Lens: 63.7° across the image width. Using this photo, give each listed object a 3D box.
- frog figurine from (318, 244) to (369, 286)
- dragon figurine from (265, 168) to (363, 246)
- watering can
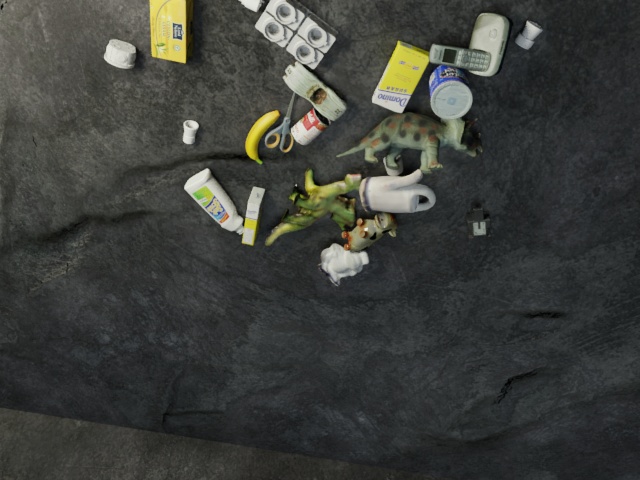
[{"bbox_3d":[0.084,0.066,1.769,0.158,0.136,0.124,-36,13,10],"label":"frog figurine"},{"bbox_3d":[0.005,-0.084,1.666,0.242,0.125,0.402,21,-50,-18],"label":"dragon figurine"},{"bbox_3d":[0.220,-0.145,1.505,0.224,0.105,0.344,4,-12,17],"label":"watering can"}]
